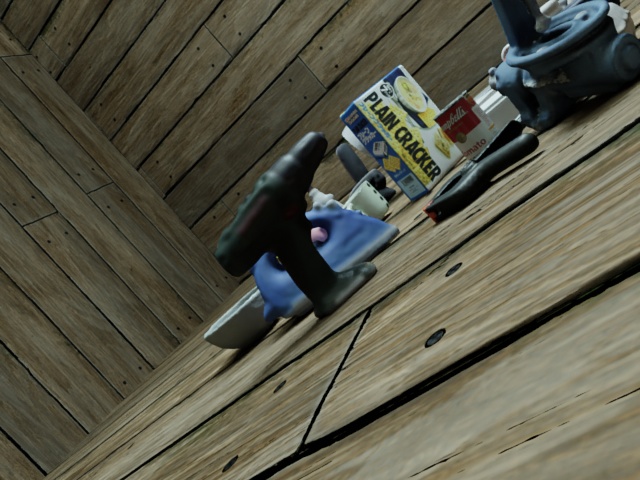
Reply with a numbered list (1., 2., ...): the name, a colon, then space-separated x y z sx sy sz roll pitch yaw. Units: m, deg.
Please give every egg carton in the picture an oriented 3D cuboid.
1. egg carton: 0.373 -0.261 0.781 0.107 0.069 0.150 -38 5 40

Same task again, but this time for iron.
1. iron: -0.012 0.015 0.944 0.258 0.141 0.119 -41 4 11

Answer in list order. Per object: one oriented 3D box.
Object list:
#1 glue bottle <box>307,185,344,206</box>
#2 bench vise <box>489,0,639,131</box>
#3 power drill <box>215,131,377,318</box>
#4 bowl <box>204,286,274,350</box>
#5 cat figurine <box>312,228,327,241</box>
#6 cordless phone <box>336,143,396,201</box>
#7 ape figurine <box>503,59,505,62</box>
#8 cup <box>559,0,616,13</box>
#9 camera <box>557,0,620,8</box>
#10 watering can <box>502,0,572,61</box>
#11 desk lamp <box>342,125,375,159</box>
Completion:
1. glue bottle: 0.020 -0.068 1.303 0.078 0.173 0.037 -42 5 -3
2. bench vise: 0.246 -0.242 0.696 0.122 0.220 0.207 -44 5 -31
3. power drill: -0.022 -0.007 0.807 0.230 0.208 0.075 -42 4 -3
4. bowl: -0.139 0.157 1.107 0.167 0.075 0.167 -41 4 4
5. cat figurine: 0.010 0.004 1.036 0.067 0.118 0.128 -42 4 -3
6. cordless phone: 0.086 -0.147 1.437 0.094 0.185 0.148 -37 6 43
7. ape figurine: 0.372 -0.302 1.061 0.077 0.092 0.076 -38 6 41
8. cup: 0.441 -0.352 0.925 0.091 0.095 0.118 -39 5 34
9. camera: 0.544 -0.474 1.208 0.143 0.101 0.136 -44 5 -35
10. watering can: 0.408 -0.401 1.055 0.173 0.194 0.101 -41 4 6
11. desk lamp: 0.185 -0.241 1.306 0.203 0.213 0.118 -40 5 22
